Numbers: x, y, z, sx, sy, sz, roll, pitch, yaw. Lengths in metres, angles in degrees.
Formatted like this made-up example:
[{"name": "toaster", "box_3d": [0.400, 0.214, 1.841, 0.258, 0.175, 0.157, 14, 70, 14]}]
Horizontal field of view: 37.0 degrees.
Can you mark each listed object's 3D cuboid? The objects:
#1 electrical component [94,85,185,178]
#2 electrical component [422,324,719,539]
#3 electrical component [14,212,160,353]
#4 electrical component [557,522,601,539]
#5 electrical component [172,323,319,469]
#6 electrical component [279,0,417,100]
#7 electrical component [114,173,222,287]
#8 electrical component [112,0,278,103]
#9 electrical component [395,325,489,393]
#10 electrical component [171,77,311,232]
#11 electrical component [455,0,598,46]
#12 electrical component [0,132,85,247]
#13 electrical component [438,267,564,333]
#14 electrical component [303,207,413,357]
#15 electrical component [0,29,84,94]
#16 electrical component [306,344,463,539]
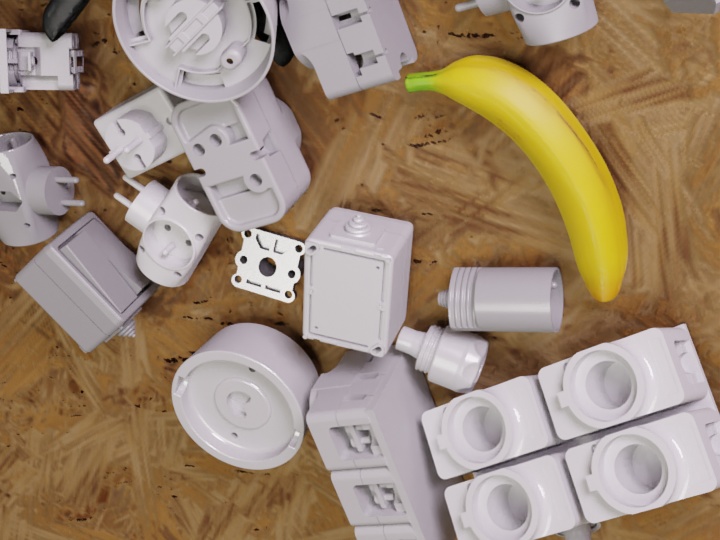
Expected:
[{"name": "electrical component", "box_3d": [-0.148, -0.092, 0.733, 0.066, 0.076, 0.047, -20, 110, 30]}, {"name": "electrical component", "box_3d": [0.141, 0.117, 0.720, 0.186, 0.060, 0.105, -25, 74, 31]}, {"name": "electrical component", "box_3d": [-0.201, 0.012, 0.825, 0.061, 0.061, 0.096, -36, 101, 34]}, {"name": "electrical component", "box_3d": [0.153, 0.174, 0.772, 0.043, 0.062, 0.043, -3, 145, -2]}, {"name": "electrical component", "box_3d": [-0.082, 0.091, 0.824, 0.108, 0.060, 0.108, 10, 122, 16]}, {"name": "electrical component", "box_3d": [-0.011, -0.156, 0.657, 0.056, 0.050, 0.089, -12, 114, 27]}, {"name": "electrical component", "box_3d": [-0.144, -0.039, 0.783, 0.079, 0.044, 0.077, 36, 125, 0]}, {"name": "electrical component", "box_3d": [-0.096, -0.150, 0.642, 0.099, 0.064, 0.099, 2, 123, 4]}, {"name": "electrical component", "box_3d": [0.057, 0.058, 0.760, 0.062, 0.043, 0.043, 21, 124, 11]}, {"name": "electrical component", "box_3d": [-0.076, -0.082, 0.721, 0.054, 0.059, 0.095, -14, 113, 28]}, {"name": "electrical component", "box_3d": [0.088, -0.168, 0.614, 0.079, 0.044, 0.077, -9, 115, 27]}, {"name": "electrical component", "box_3d": [-0.243, -0.060, 0.811, 0.079, 0.043, 0.077, 4, 120, 20]}, {"name": "electrical component", "box_3d": [0.092, 0.020, 0.722, 0.081, 0.043, 0.043, 0, 118, 22]}, {"name": "electrical component", "box_3d": [0.000, 0.000, 0.737, 0.062, 0.061, 0.096, 12, 123, 14]}, {"name": "electrical component", "box_3d": [-0.224, -0.144, 0.737, 0.064, 0.081, 0.042, -1, 102, -7]}, {"name": "electrical component", "box_3d": [0.020, 0.141, 0.794, 0.062, 0.089, 0.150, -10, 115, 26]}]
